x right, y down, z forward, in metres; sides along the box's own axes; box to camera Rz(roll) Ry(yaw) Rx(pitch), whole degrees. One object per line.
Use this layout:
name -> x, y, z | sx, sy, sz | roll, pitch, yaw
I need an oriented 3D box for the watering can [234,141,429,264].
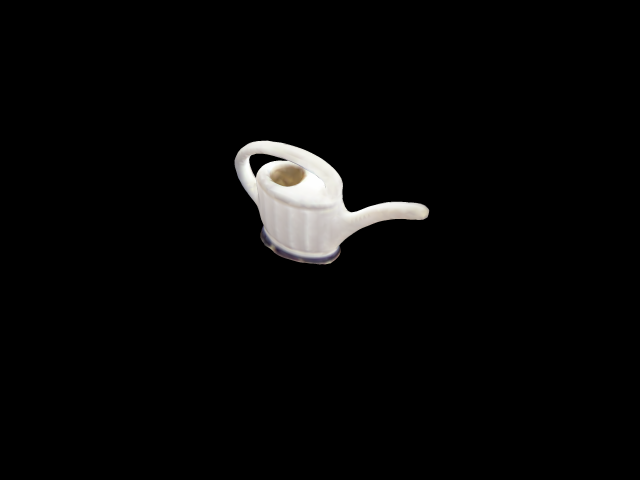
watering can -> 0.003, -0.043, 0.850 | 0.350, 0.219, 0.106 | 25, 52, 22
